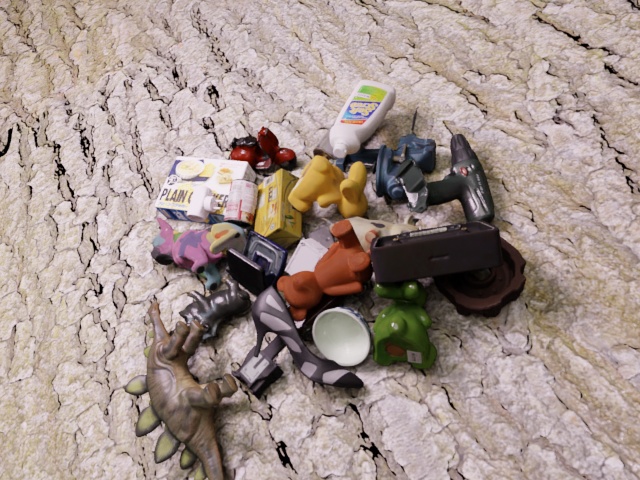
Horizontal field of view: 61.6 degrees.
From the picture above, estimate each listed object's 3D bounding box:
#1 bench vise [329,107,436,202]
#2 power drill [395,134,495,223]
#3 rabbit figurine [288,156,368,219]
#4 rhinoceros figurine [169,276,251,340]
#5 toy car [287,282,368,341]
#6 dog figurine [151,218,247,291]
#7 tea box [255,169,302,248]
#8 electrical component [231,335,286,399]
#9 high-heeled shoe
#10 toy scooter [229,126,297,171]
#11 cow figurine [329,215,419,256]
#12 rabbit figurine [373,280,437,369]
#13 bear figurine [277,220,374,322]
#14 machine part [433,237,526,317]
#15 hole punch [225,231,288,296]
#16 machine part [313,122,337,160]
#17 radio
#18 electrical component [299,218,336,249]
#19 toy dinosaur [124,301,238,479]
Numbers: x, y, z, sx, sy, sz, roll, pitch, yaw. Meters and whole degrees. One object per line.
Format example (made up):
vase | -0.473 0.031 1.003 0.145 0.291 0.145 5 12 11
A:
bench vise | 0.142 -0.185 1.240 0.241 0.128 0.223 5 58 15
power drill | 0.265 -0.130 1.144 0.207 0.086 0.232 -3 64 -33
rabbit figurine | 0.042 -0.113 1.198 0.173 0.162 0.122 38 50 -12
rhinoceros figurine | -0.240 0.161 1.173 0.190 0.073 0.112 -30 66 -4
toy car | 0.015 0.126 1.123 0.202 0.053 0.089 -41 46 -6
dog figurine | -0.293 0.004 1.262 0.191 0.108 0.219 -46 55 -12
tea box | -0.096 -0.067 1.245 0.098 0.068 0.170 -29 49 40
electrical component | -0.114 0.250 1.088 0.075 0.047 0.119 32 72 30
high-heeled shoe | -0.019 0.187 1.037 0.249 0.086 0.145 18 87 2
toy scooter | -0.155 -0.230 1.345 0.184 0.135 0.075 3 61 20
cow figurine | 0.130 -0.006 1.144 0.195 0.085 0.127 9 26 37
rabbit figurine | 0.155 0.137 1.031 0.121 0.158 0.170 -5 42 25
bear figurine | 0.003 0.066 1.057 0.196 0.131 0.120 -24 59 2
machine part | 0.316 0.067 1.067 0.179 0.056 0.179 -8 56 12
hole punch | -0.136 0.055 1.178 0.142 0.115 0.092 29 51 20
machine part | 0.058 -0.260 1.335 0.079 0.079 0.243 24 69 28
radio | 0.212 0.020 1.005 0.230 0.131 0.073 -8 100 7
electrical component | -0.001 -0.004 1.212 0.102 0.045 0.078 -19 55 6
toy dinosaur | -0.260 0.322 1.041 0.198 0.105 0.472 -39 62 13
